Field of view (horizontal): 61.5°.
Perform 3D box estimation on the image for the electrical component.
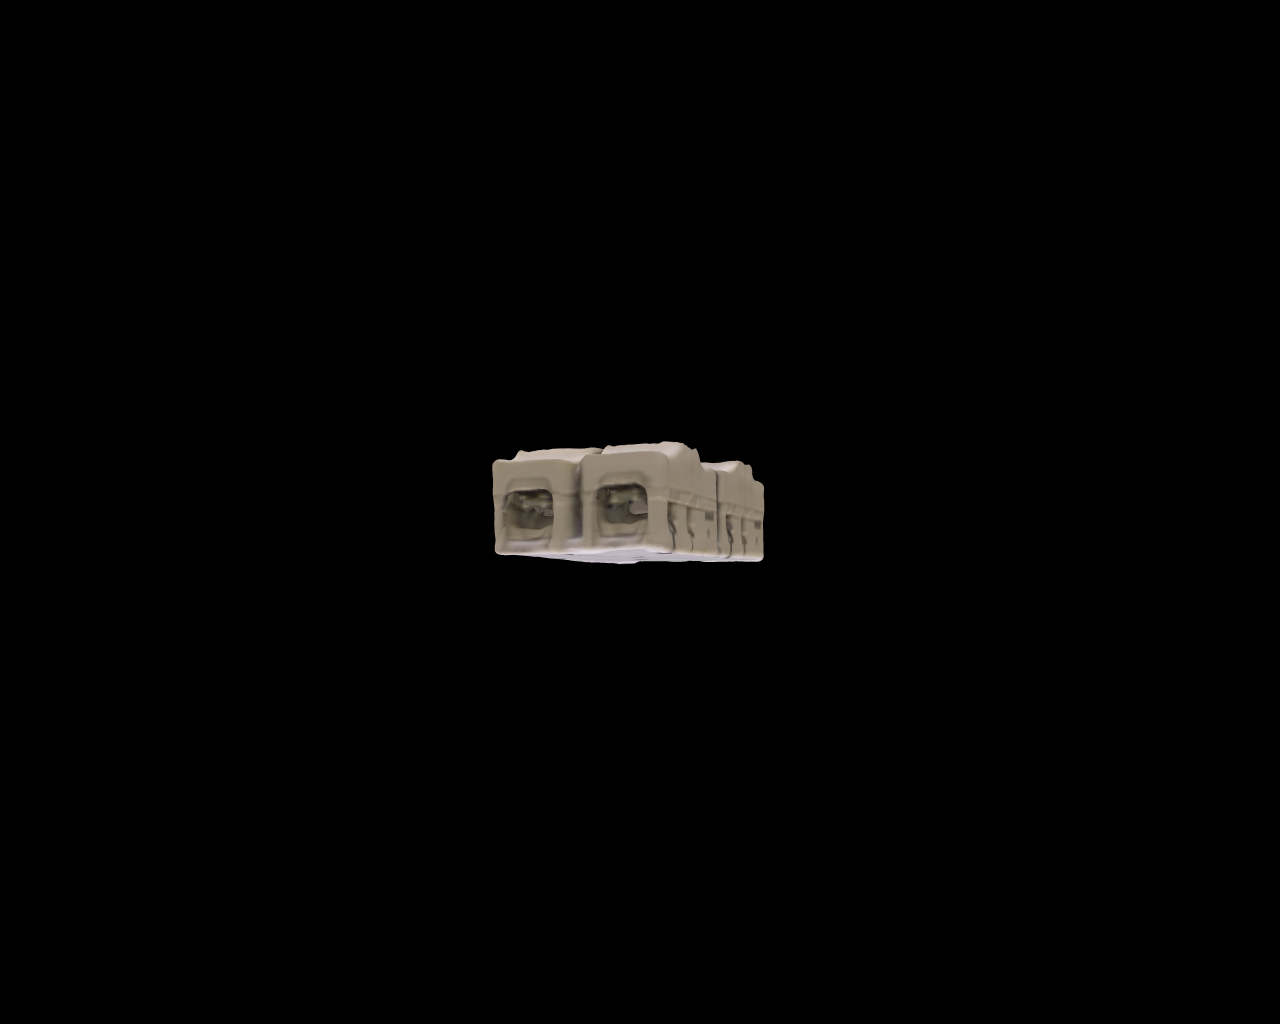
[{"bbox_3d":[0.001,-0.003,0.650,0.105,0.060,0.186,-2,-5,24],"label":"electrical component"}]
